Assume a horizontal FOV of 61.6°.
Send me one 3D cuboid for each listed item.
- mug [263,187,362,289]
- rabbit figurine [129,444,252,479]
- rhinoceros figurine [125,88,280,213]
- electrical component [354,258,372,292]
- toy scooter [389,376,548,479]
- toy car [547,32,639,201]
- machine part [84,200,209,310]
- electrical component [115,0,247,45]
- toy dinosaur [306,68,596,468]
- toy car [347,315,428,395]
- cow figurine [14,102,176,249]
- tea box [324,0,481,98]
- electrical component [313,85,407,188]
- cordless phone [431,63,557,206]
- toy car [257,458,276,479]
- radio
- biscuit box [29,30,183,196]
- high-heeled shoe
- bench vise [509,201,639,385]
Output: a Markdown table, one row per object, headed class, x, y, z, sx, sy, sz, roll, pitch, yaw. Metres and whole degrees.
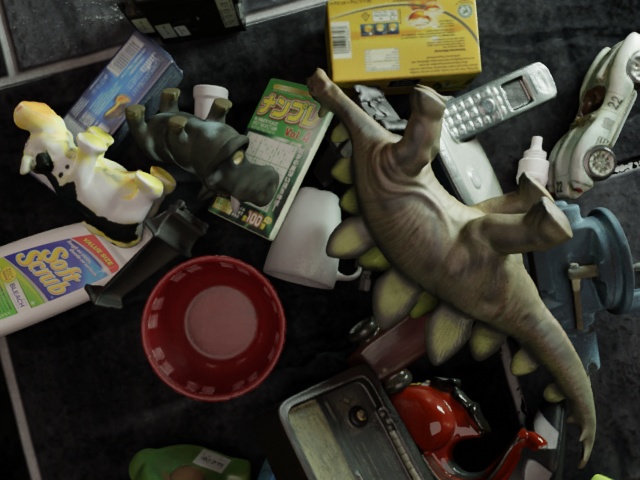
| class | x | y | z | sx | sy | sz | roll | pitch | yaw |
| --- | --- | --- | --- | --- | --- | --- | --- | --- | --- |
| mug | -0.001 | -0.002 | 0.612 | 0.110 | 0.080 | 0.107 | 10 | 81 | 7 |
| rabbit figurine | -0.169 | 0.323 | 0.585 | 0.159 | 0.121 | 0.170 | 13 | 103 | 3 |
| rhinoceros figurine | -0.129 | -0.093 | 0.583 | 0.191 | 0.112 | 0.073 | 26 | 45 | 26 |
| electrical component | 0.074 | 0.017 | 0.640 | 0.063 | 0.021 | 0.094 | 7 | 87 | -1 |
| toy scooter | 0.158 | 0.217 | 0.580 | 0.135 | 0.075 | 0.184 | -44 | 62 | 13 |
| toy car | 0.321 | -0.139 | 0.622 | 0.056 | 0.073 | 0.201 | 26 | 88 | -4 |
| machine part | -0.182 | 0.019 | 0.568 | 0.139 | 0.084 | 0.039 | -42 | 72 | -5 |
| electrical component | -0.156 | -0.271 | 0.601 | 0.134 | 0.115 | 0.058 | -9 | 86 | -3 |
| toy dinosaur | 0.136 | 0.014 | 0.525 | 0.471 | 0.105 | 0.198 | 47 | 117 | 8 |
| toy car | 0.122 | 0.095 | 0.623 | 0.202 | 0.053 | 0.089 | -35 | 97 | -5 |
| cow figurine | -0.246 | -0.067 | 0.558 | 0.167 | 0.068 | 0.098 | 33 | 103 | -9 |
| tea box | 0.093 | -0.224 | 0.625 | 0.170 | 0.068 | 0.098 | -3 | 89 | -2 |
| electrical component | 0.042 | -0.110 | 0.618 | 0.048 | 0.119 | 0.075 | -11 | 57 | -40 |
| cordless phone | 0.201 | -0.112 | 0.618 | 0.184 | 0.089 | 0.146 | -26 | 88 | -6 |
| toy car | -0.026 | 0.279 | 0.587 | 0.109 | 0.103 | 0.162 | 38 | 49 | -8 |
| radio | 0.043 | 0.249 | 0.532 | 0.131 | 0.073 | 0.229 | -18 | 74 | -38 |
| biscuit box | -0.245 | -0.140 | 0.621 | 0.059 | 0.063 | 0.202 | 39 | 88 | 1 |
| high-heeled shoe | 0.197 | 0.273 | 0.626 | 0.145 | 0.086 | 0.248 | 10 | 67 | 30 |
| bench vise | 0.330 | 0.058 | 0.592 | 0.241 | 0.129 | 0.223 | -9 | 84 | 8 |
